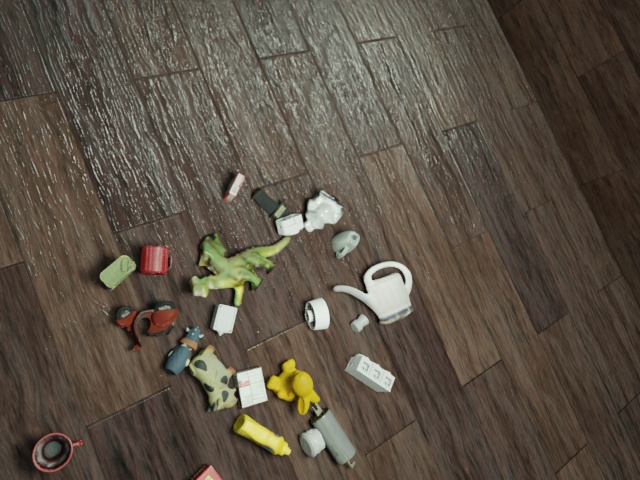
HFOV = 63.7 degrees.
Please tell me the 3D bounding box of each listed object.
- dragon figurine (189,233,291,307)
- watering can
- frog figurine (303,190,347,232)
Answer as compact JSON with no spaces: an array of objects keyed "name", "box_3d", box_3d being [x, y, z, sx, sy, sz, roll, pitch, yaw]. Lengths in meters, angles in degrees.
[{"name":"dragon figurine","box_3d":[-0.283,0.061,1.718,0.242,0.120,0.419,38,48,-4]},{"name":"watering can","box_3d":[0.218,0.209,1.911,0.350,0.102,0.225,-18,83,-31]},{"name":"frog figurine","box_3d":[0.006,-0.097,1.925,0.136,0.124,0.158,31,99,-25]}]
